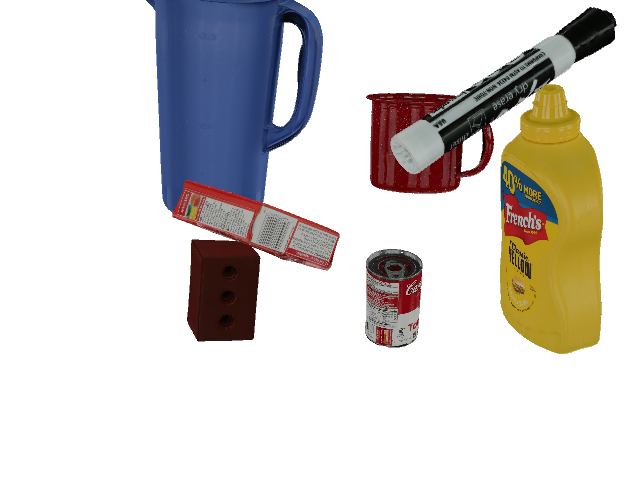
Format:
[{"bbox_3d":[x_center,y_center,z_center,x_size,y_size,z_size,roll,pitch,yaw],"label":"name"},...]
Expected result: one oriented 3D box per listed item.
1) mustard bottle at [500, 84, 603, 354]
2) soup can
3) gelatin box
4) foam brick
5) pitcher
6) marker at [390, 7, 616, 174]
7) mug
[{"bbox_3d":[0.166,-0.020,0.774,0.058,0.192,0.096,-13,28,-15],"label":"mustard bottle"},{"bbox_3d":[0.088,0.071,1.298,0.068,0.102,0.068,0,30,0],"label":"soup can"},{"bbox_3d":[-0.041,-0.009,0.711,0.073,0.030,0.089,19,-1,38],"label":"gelatin box"},{"bbox_3d":[-0.086,0.043,0.934,0.053,0.078,0.051,0,15,-17],"label":"foam brick"},{"bbox_3d":[-0.095,-0.143,1.082,0.144,0.243,0.149,-9,29,-27],"label":"pitcher"},{"bbox_3d":[0.083,-0.068,0.467,0.121,0.020,0.020,-34,11,-16],"label":"marker"},{"bbox_3d":[0.097,-0.086,0.949,0.117,0.081,0.093,7,13,23],"label":"mug"}]
